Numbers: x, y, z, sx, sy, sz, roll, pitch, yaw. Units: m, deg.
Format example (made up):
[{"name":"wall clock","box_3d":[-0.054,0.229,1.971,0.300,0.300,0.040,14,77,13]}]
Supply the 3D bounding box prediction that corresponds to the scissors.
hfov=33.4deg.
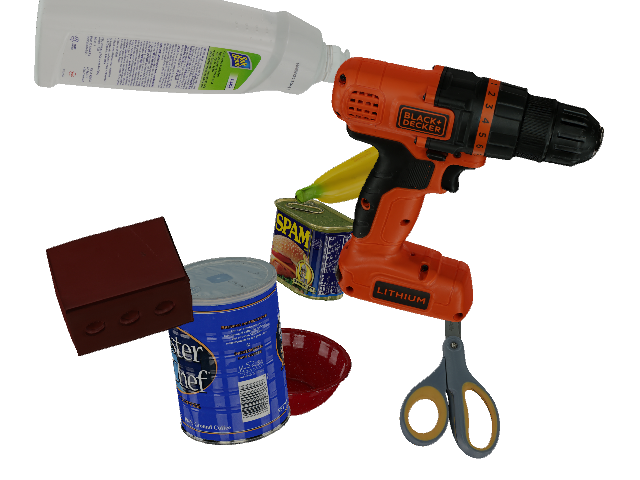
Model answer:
[{"name":"scissors","box_3d":[0.105,0.108,0.974,0.096,0.202,0.016,-9,-35,-9]}]

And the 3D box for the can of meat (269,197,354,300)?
[{"name":"can of meat","box_3d":[-0.011,0.009,1.139,0.057,0.084,0.102,-4,21,-33]}]

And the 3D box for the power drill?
[{"name":"power drill","box_3d":[0.090,-0.033,0.763,0.184,0.188,0.057,15,35,8]}]

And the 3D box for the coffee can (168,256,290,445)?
[{"name":"coffee can","box_3d":[-0.084,0.097,0.961,0.103,0.140,0.103,-5,19,1]}]

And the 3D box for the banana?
[{"name":"banana","box_3d":[0.073,-0.077,0.945,0.198,0.037,0.069,-28,7,11]}]

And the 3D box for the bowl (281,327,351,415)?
[{"name":"bowl","box_3d":[-0.044,0.168,1.308,0.162,0.055,0.162,3,23,-1]}]

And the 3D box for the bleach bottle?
[{"name":"bleach bottle","box_3d":[-0.102,-0.156,0.873,0.250,0.068,0.103,7,-26,-13]}]

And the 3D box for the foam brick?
[{"name":"foam brick","box_3d":[-0.124,0.028,0.664,0.078,0.051,0.053,-17,-32,-14]}]
